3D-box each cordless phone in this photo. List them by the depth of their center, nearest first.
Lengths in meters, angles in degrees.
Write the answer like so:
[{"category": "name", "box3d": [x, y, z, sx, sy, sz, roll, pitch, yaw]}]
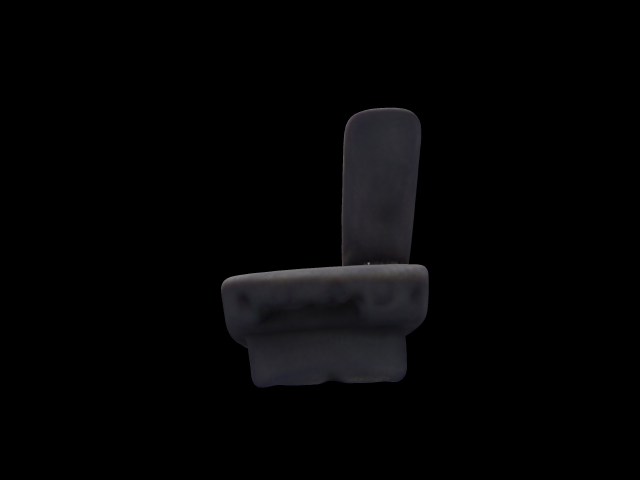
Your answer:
[{"category": "cordless phone", "box3d": [0.004, 0.001, 0.400, 0.148, 0.185, 0.094, -4, 20, -11]}]
